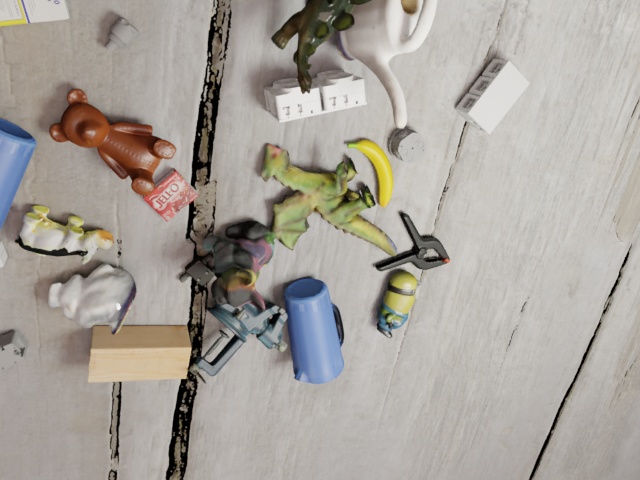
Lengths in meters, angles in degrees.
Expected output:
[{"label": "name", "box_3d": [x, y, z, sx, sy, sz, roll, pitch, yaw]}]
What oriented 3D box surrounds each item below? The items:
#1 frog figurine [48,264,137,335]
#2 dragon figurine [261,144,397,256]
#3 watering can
[{"label": "frog figurine", "box_3d": [-0.467, 0.111, 1.060, 0.158, 0.121, 0.139, 25, 70, -20]}, {"label": "dragon figurine", "box_3d": [0.004, -0.060, 1.195, 0.242, 0.125, 0.403, -25, 119, 11]}, {"label": "watering can", "box_3d": [0.117, -0.386, 0.983, 0.103, 0.225, 0.348, 11, 91, -41]}]
